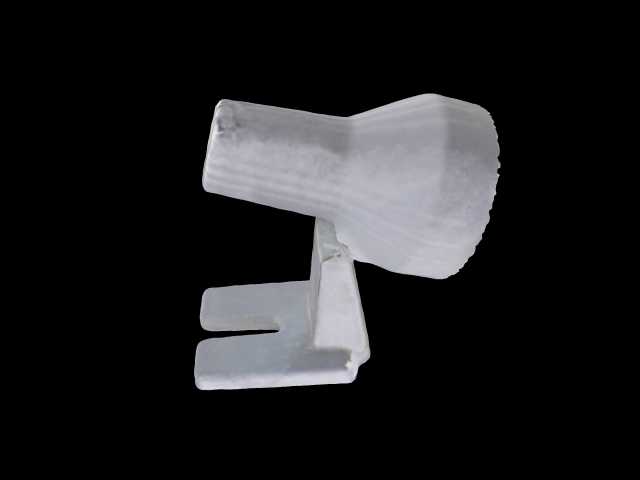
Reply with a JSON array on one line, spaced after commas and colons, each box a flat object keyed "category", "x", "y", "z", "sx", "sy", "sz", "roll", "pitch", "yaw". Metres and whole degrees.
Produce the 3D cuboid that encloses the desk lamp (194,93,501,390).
[{"category": "desk lamp", "x": 0.004, "y": 0.001, "z": 0.400, "sx": 0.203, "sy": 0.214, "sz": 0.118, "roll": -4, "pitch": 39, "yaw": -4}]
